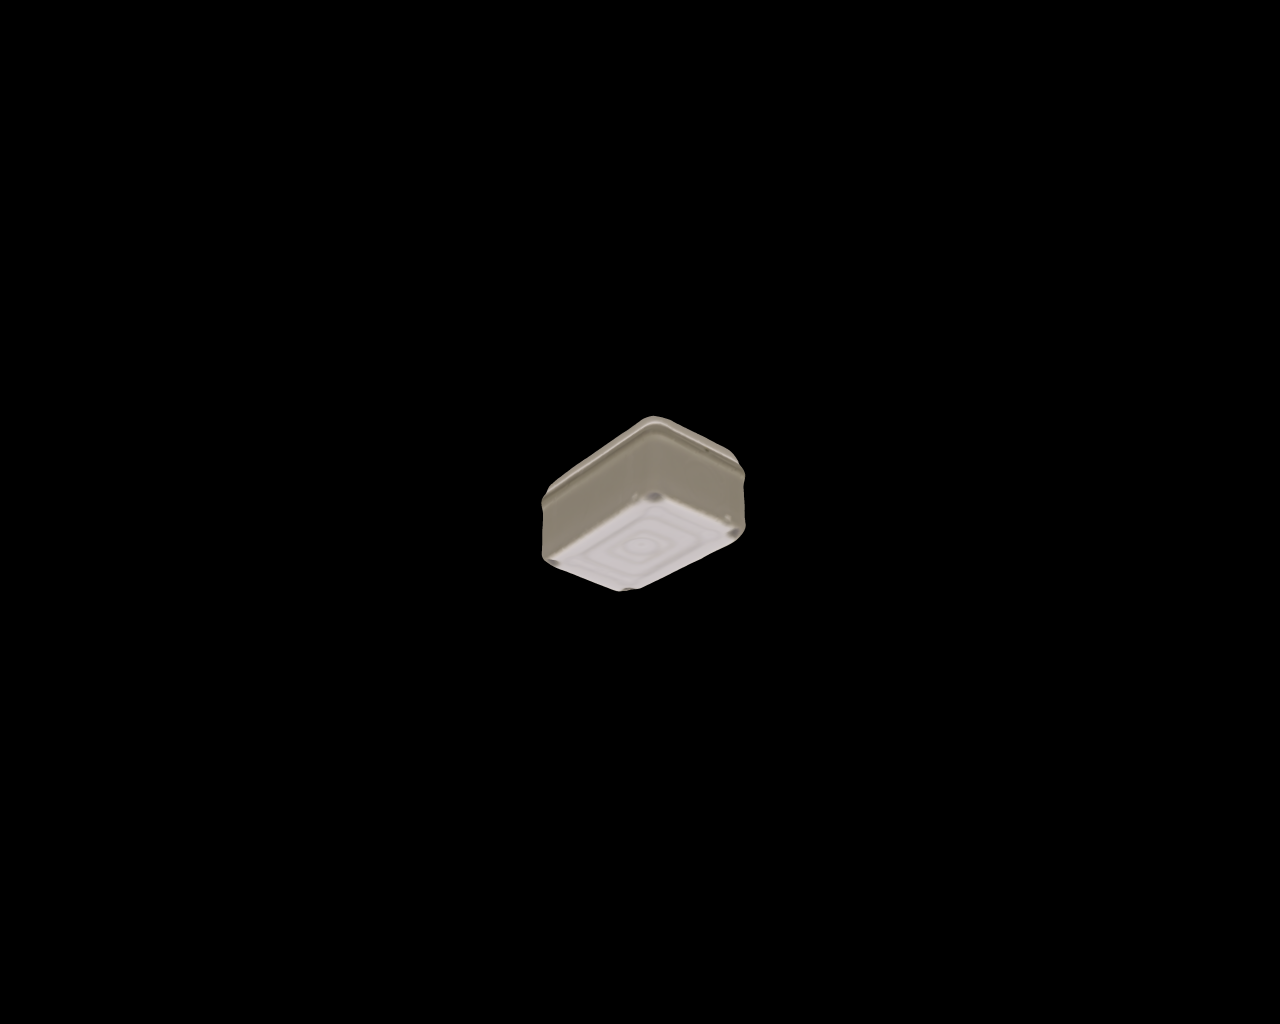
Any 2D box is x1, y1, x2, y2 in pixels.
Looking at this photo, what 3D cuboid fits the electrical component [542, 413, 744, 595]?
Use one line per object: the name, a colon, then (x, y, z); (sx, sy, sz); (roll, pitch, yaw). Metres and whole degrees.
electrical component: (0.001, -0.003, 0.650); (0.078, 0.057, 0.113); (24, -38, -34)
